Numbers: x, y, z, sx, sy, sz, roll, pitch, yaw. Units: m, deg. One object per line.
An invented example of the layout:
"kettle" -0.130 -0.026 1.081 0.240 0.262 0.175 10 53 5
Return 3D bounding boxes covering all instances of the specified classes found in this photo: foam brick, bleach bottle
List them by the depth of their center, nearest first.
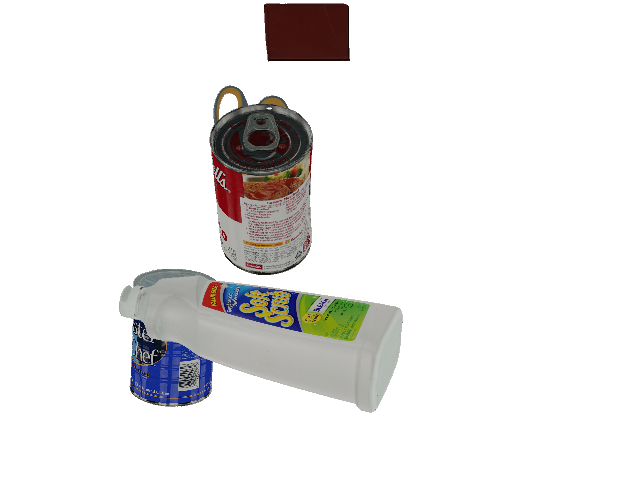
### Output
"bleach bottle" -0.060 0.079 0.934 0.251 0.068 0.102 10 28 15
"foam brick" -0.013 -0.195 0.998 0.078 0.051 0.053 -1 15 -4

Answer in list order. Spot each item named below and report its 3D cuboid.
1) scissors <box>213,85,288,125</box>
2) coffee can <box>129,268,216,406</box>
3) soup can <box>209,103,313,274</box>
"scissors" -0.066 -0.078 1.191 0.096 0.202 0.016 -13 -5 -15
"coffee can" -0.180 0.117 1.307 0.103 0.140 0.103 5 18 -2
"soup can" -0.039 -0.034 0.734 0.068 0.068 0.102 0 -43 0
